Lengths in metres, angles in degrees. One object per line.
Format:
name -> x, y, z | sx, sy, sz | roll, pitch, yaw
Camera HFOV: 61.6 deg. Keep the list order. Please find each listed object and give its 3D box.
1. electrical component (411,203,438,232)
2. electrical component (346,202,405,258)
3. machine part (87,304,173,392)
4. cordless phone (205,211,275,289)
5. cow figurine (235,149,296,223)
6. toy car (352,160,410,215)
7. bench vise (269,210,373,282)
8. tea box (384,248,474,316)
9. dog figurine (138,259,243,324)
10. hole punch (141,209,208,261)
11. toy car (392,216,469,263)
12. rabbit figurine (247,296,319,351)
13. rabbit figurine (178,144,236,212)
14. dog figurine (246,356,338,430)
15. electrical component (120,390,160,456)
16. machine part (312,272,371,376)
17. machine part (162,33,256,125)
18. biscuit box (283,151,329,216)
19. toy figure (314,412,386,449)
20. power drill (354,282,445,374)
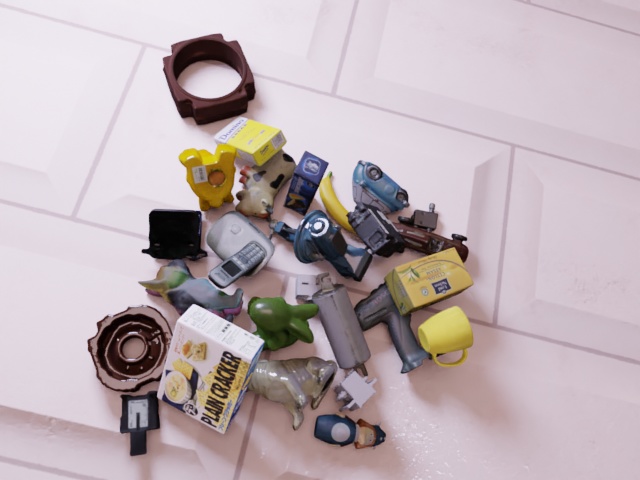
electrical component -> 0.254, -0.049, 1.313 | 0.063, 0.021, 0.094 | 13, 76, -3
electrical component -> 0.128, -0.020, 1.205 | 0.058, 0.134, 0.115 | -40, 68, 18
machine part -> -0.384, 0.223, 1.110 | 0.179, 0.056, 0.179 | 3, 69, -8
cordless phone -> -0.198, 0.029, 1.142 | 0.147, 0.088, 0.184 | 42, 35, 7
cow figurine -> -0.127, -0.127, 1.257 | 0.127, 0.085, 0.195 | 37, 66, 7
toy car -> 0.132, -0.111, 1.286 | 0.161, 0.109, 0.103 | 41, 93, -5
bench vise -> -0.007, 0.006, 1.196 | 0.241, 0.223, 0.129 | 18, 82, 32
tea box -> 0.238, 0.090, 1.175 | 0.170, 0.068, 0.098 | -18, 71, -27
dog figurine -> -0.277, 0.143, 1.130 | 0.219, 0.108, 0.191 | 13, 72, 1
hole punch -> -0.320, -0.016, 1.197 | 0.142, 0.092, 0.115 | 2, 100, -10
toy car -> 0.255, 0.007, 1.270 | 0.202, 0.053, 0.089 | 20, 91, -3
rabbit figurine -> -0.086, 0.171, 1.098 | 0.159, 0.170, 0.121 | 6, 71, 8
rabbit figurine -> -0.247, -0.150, 1.220 | 0.122, 0.173, 0.162 | -23, 120, -15
dog figurine -> -0.079, 0.272, 1.123 | 0.191, 0.121, 0.172 | 31, 35, 21
electrical component -> -0.357, 0.363, 1.068 | 0.075, 0.047, 0.119 | -7, 73, -10
machine part -> 0.045, 0.183, 1.146 | 0.079, 0.079, 0.243 | -24, 98, -15
machine part -> -0.274, -0.400, 1.328 | 0.201, 0.087, 0.201 | -18, 74, -15
biscuit box -> -0.033, -0.122, 1.202 | 0.059, 0.202, 0.063 | 27, 71, -1
toy figure -> 0.065, 0.400, 1.115 | 0.154, 0.058, 0.064 | 11, 108, -6
power drill -> 0.200, 0.177, 1.199 | 0.232, 0.086, 0.207 | -24, 80, -17
